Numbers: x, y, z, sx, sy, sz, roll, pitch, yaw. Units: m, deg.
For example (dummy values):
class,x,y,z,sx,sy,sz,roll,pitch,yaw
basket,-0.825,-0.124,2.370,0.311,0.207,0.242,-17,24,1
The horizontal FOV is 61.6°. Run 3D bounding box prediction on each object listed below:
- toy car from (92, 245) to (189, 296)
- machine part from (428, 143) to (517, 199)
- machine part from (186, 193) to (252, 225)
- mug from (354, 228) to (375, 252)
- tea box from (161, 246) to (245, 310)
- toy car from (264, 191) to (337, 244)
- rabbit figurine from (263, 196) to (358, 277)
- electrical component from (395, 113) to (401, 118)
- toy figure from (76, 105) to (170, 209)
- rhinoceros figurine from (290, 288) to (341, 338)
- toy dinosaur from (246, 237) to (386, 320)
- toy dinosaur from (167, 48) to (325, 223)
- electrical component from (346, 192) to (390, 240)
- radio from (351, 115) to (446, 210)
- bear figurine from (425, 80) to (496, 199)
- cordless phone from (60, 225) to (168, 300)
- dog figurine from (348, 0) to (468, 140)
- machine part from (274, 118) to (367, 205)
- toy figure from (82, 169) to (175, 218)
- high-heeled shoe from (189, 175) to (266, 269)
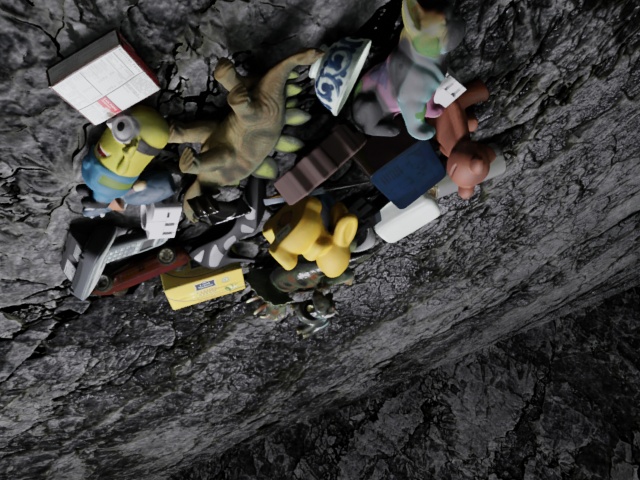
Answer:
class,x,y,z,sx,sy,sz,roll,pitch,yaw
toy car,-0.364,0.061,1.093,0.202,0.053,0.089,-22,171,0
machine part,0.319,-0.154,1.193,0.243,0.079,0.079,-22,151,-4
machine part,-0.174,-0.053,0.934,0.084,0.039,0.139,-12,173,16
mug,0.083,-0.002,1.275,0.109,0.081,0.107,-36,157,13
tea box,-0.257,0.084,1.188,0.170,0.068,0.098,-16,151,-10
toy car,-0.032,-0.033,1.120,0.162,0.109,0.103,-26,-176,6
rabbit figurine,-0.002,-0.003,1.028,0.162,0.122,0.173,-46,119,2
electrical component,0.138,-0.239,0.983,0.063,0.021,0.094,0,143,-35
toy figure,-0.298,-0.125,0.805,0.180,0.082,0.089,-49,171,26
rhinoceros figurine,-0.006,0.164,1.200,0.112,0.073,0.190,-13,160,-3
toy dinosaur,-0.039,0.068,1.187,0.192,0.131,0.405,-14,166,-32
toy dinosaur,-0.138,-0.148,0.861,0.198,0.105,0.471,3,153,-45
electrical component,0.102,-0.065,1.183,0.119,0.075,0.047,-36,152,-6
radio,0.164,-0.148,1.064,0.131,0.073,0.229,-38,157,12
bear figurine,0.276,-0.184,0.993,0.132,0.196,0.120,-18,147,-11
cordless phone,-0.379,0.027,1.014,0.184,0.089,0.146,-19,155,-45
dog figurine,0.127,-0.277,0.830,0.192,0.108,0.218,11,133,25
machine part,-0.003,-0.134,0.932,0.179,0.056,0.179,-41,-173,6
toy figure,-0.321,-0.077,0.895,0.154,0.058,0.064,-16,144,-3
high-heeled shoe,-0.189,-0.039,1.066,0.145,0.086,0.248,11,126,0
